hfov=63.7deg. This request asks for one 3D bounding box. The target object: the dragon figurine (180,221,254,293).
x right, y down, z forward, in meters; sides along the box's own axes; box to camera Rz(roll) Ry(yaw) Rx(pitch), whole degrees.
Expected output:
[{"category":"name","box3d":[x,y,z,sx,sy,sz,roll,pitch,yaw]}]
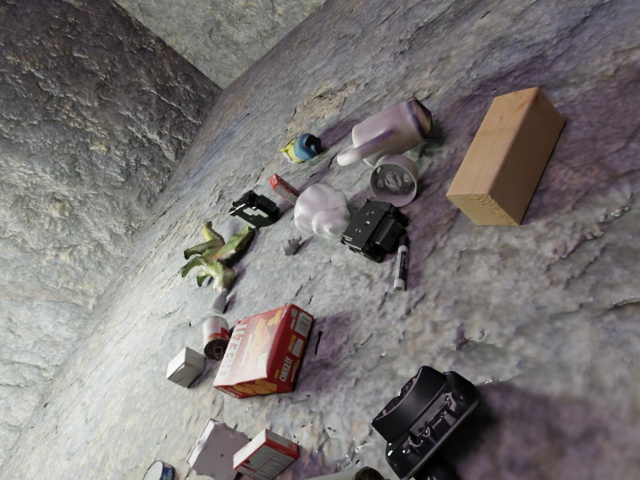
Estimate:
[{"category":"dragon figurine","box3d":[-0.306,0.024,1.638,0.241,0.120,0.420,-22,38,17]}]

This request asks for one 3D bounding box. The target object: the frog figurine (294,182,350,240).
[{"category":"frog figurine","box3d":[0.004,-0.060,1.196,0.137,0.121,0.162,-26,20,9]}]

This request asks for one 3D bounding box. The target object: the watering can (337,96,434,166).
[{"category":"watering can","box3d":[0.149,-0.241,1.172,0.223,0.103,0.352,-24,11,17]}]
